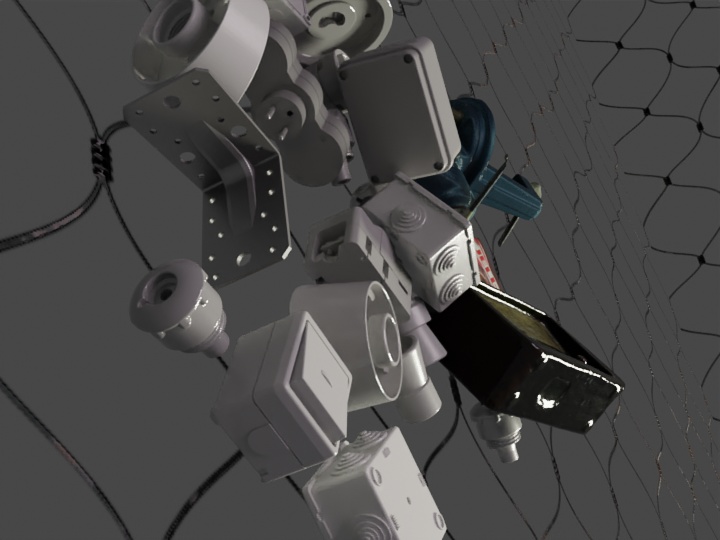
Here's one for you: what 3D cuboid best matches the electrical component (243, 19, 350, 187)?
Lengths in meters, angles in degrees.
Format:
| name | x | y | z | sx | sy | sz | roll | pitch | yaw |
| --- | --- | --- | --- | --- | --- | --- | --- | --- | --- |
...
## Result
| name | x | y | z | sx | sy | sz | roll | pitch | yaw |
| --- | --- | --- | --- | --- | --- | --- | --- | --- | --- |
| electrical component | -0.060 | -0.125 | 0.844 | 0.138 | 0.052 | 0.073 | 59 | 22 | -21 |

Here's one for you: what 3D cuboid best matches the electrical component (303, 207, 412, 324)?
| name | x | y | z | sx | sy | sz | roll | pitch | yaw |
| --- | --- | --- | --- | --- | --- | --- | --- | --- | --- |
| electrical component | 0.000 | 0.000 | 0.861 | 0.089 | 0.050 | 0.055 | 53 | 25 | -31 |

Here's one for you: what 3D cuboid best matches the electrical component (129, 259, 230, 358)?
| name | x | y | z | sx | sy | sz | roll | pitch | yaw |
| --- | --- | --- | --- | --- | --- | --- | --- | --- | --- |
| electrical component | -0.097 | 0.027 | 0.608 | 0.062 | 0.048 | 0.048 | 54 | 23 | -46 |

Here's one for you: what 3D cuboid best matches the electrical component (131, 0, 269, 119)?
| name | x | y | z | sx | sy | sz | roll | pitch | yaw |
| --- | --- | --- | --- | --- | --- | --- | --- | --- | --- |
| electrical component | -0.102 | -0.145 | 0.709 | 0.064 | 0.099 | 0.099 | 36 | 35 | -42 |

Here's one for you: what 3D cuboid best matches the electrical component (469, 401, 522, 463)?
| name | x | y | z | sx | sy | sz | roll | pitch | yaw |
| --- | --- | --- | --- | --- | --- | --- | --- | --- | --- |
| electrical component | 0.136 | 0.154 | 1.038 | 0.048 | 0.048 | 0.062 | -40 | 113 | -69 |

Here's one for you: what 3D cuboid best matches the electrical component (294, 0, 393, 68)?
| name | x | y | z | sx | sy | sz | roll | pitch | yaw |
| --- | --- | --- | --- | --- | --- | --- | --- | --- | --- |
| electrical component | -0.031 | -0.237 | 0.965 | 0.108 | 0.108 | 0.060 | 33 | 33 | -56 |

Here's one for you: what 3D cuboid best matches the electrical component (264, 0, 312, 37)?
| name | x | y | z | sx | sy | sz | roll | pitch | yaw |
| --- | --- | --- | --- | --- | --- | --- | --- | --- | --- |
| electrical component | -0.086 | -0.236 | 0.888 | 0.062 | 0.061 | 0.096 | 39 | 34 | -50 |

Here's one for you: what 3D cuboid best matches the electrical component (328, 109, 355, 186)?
| name | x | y | z | sx | sy | sz | roll | pitch | yaw |
| --- | --- | --- | --- | --- | --- | --- | --- | --- | --- |
| electrical component | -0.025 | -0.103 | 0.921 | 0.043 | 0.043 | 0.062 | 6 | 65 | -67 |

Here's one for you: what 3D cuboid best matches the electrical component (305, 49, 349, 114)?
| name | x | y | z | sx | sy | sz | roll | pitch | yaw |
| --- | --- | --- | --- | --- | --- | --- | --- | --- | --- |
| electrical component | -0.028 | -0.164 | 0.971 | 0.055 | 0.047 | 0.055 | 50 | 26 | -36 |

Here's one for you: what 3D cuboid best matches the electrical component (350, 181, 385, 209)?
| name | x | y | z | sx | sy | sz | roll | pitch | yaw |
| --- | --- | --- | --- | --- | --- | --- | --- | --- | --- |
| electrical component | 0.017 | -0.062 | 0.978 | 0.043 | 0.043 | 0.062 | 64 | 19 | -6 |

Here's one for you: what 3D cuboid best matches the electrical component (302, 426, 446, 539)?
| name | x | y | z | sx | sy | sz | roll | pitch | yaw |
| --- | --- | --- | --- | --- | --- | --- | --- | --- | --- |
| electrical component | 0.013 | 0.162 | 0.724 | 0.099 | 0.048 | 0.100 | 64 | 20 | -4 |

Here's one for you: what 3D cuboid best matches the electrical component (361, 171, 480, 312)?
| name | x | y | z | sx | sy | sz | roll | pitch | yaw |
| --- | --- | --- | --- | --- | --- | --- | --- | --- | --- |
| electrical component | 0.051 | -0.022 | 0.909 | 0.100 | 0.048 | 0.099 | 39 | -19 | 32 |

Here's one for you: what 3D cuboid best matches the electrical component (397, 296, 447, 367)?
| name | x | y | z | sx | sy | sz | roll | pitch | yaw |
| --- | --- | --- | --- | --- | --- | --- | --- | --- | --- |
| electrical component | 0.043 | 0.056 | 0.913 | 0.055 | 0.045 | 0.045 | 66 | 21 | 0 |

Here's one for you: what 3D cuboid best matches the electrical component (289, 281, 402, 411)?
| name | x | y | z | sx | sy | sz | roll | pitch | yaw |
| --- | --- | --- | --- | --- | --- | --- | --- | --- | --- |
| electrical component | -0.006 | 0.055 | 0.802 | 0.099 | 0.064 | 0.099 | -10 | 90 | -74 |

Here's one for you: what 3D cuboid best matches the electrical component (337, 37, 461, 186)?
| name | x | y | z | sx | sy | sz | roll | pitch | yaw |
| --- | --- | --- | --- | --- | --- | --- | --- | --- | --- |
| electrical component | 0.034 | -0.136 | 0.928 | 0.057 | 0.078 | 0.113 | -53 | 129 | -62 |

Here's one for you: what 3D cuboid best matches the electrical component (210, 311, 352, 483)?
| name | x | y | z | sx | sy | sz | roll | pitch | yaw |
| --- | --- | --- | --- | --- | --- | --- | --- | --- | --- |
| electrical component | -0.042 | 0.072 | 0.667 | 0.061 | 0.061 | 0.096 | 57 | 23 | -24 |

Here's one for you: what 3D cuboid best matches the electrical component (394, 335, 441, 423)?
| name | x | y | z | sx | sy | sz | roll | pitch | yaw |
| --- | --- | --- | --- | --- | --- | --- | --- | --- | --- |
| electrical component | 0.039 | 0.091 | 0.875 | 0.065 | 0.044 | 0.044 | 64 | 20 | -19 |
